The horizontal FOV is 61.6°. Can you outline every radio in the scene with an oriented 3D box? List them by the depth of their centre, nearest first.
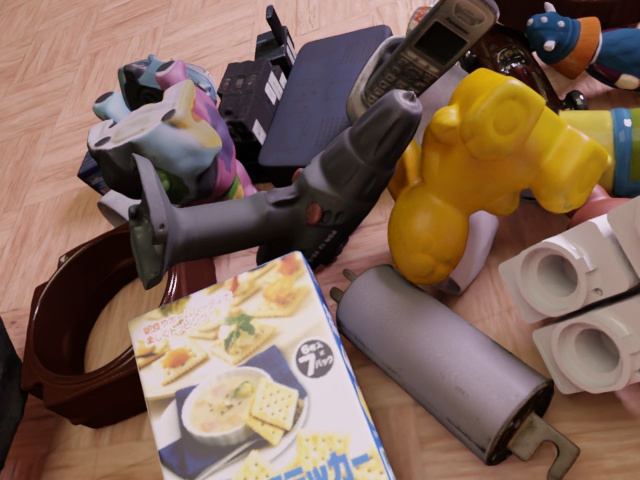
[{"bbox_3d":[0.019,-0.153,0.653,0.131,0.073,0.229,-2,55,26],"label":"radio"}]

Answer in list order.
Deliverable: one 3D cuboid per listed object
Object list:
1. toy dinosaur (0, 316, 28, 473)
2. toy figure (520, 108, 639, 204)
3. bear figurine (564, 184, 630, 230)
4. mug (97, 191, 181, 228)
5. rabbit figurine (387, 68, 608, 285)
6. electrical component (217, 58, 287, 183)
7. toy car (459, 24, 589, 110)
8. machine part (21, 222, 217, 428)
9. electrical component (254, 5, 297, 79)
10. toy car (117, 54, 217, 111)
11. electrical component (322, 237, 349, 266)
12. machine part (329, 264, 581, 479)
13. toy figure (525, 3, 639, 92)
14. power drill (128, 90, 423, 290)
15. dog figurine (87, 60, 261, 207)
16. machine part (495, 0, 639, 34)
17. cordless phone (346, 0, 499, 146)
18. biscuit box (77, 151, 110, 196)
[{"bbox_3d":[-0.352,0.191,0.532,0.192,0.131,0.405,-21,52,18],"label":"toy dinosaur"},{"bbox_3d":[0.250,-0.080,0.479,0.180,0.082,0.089,-6,70,25],"label":"toy figure"},{"bbox_3d":[0.283,0.014,0.394,0.196,0.132,0.120,6,93,62],"label":"bear figurine"},{"bbox_3d":[-0.211,-0.056,0.681,0.110,0.080,0.107,-3,44,53],"label":"mug"},{"bbox_3d":[0.107,-0.049,0.442,0.173,0.122,0.163,-61,34,16],"label":"rabbit figurine"},{"bbox_3d":[-0.077,-0.155,0.672,0.058,0.114,0.134,1,57,21],"label":"electrical component"},{"bbox_3d":[0.216,-0.173,0.586,0.089,0.053,0.202,-16,50,10],"label":"toy car"},{"bbox_3d":[-0.216,0.082,0.587,0.201,0.087,0.201,-23,50,7],"label":"machine part"},{"bbox_3d":[-0.061,-0.253,0.731,0.048,0.119,0.075,-14,55,16],"label":"electrical component"},{"bbox_3d":[-0.209,-0.218,0.792,0.162,0.109,0.103,13,46,23],"label":"toy car"},{"bbox_3d":[-0.001,-0.002,0.584,0.094,0.021,0.063,-46,51,-11],"label":"electrical component"},{"bbox_3d":[0.093,0.092,0.435,0.079,0.079,0.243,-45,49,-10],"label":"machine part"},{"bbox_3d":[0.273,-0.183,0.527,0.155,0.057,0.064,14,42,1],"label":"toy figure"},{"bbox_3d":[-0.046,-0.034,0.439,0.207,0.232,0.086,-13,62,-32],"label":"power drill"},{"bbox_3d":[-0.122,-0.060,0.552,0.108,0.219,0.192,-30,41,5],"label":"dog figurine"},{"bbox_3d":[0.277,-0.280,0.600,0.179,0.056,0.179,-2,46,2],"label":"machine part"},{"bbox_3d":[0.123,-0.150,0.507,0.184,0.146,0.089,-35,30,60],"label":"cordless phone"},{"bbox_3d":[-0.242,-0.124,0.745,0.203,0.059,0.063,-18,49,24],"label":"biscuit box"}]
